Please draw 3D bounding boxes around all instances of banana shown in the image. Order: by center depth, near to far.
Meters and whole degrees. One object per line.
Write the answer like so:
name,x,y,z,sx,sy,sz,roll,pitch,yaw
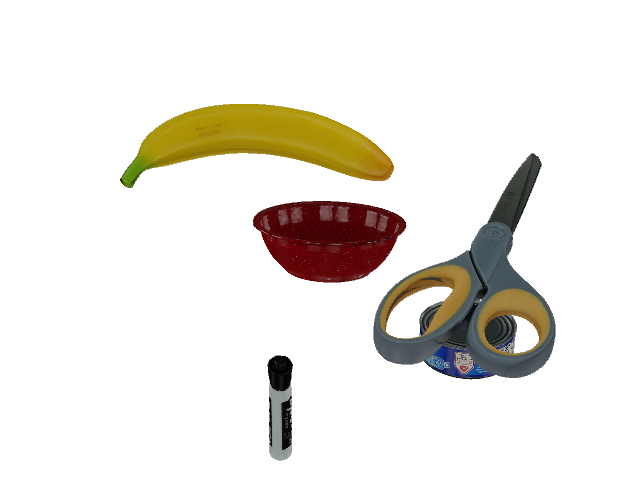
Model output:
banana,-0.047,-0.070,0.788,0.198,0.069,0.037,-3,-21,0

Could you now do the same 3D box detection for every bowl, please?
bowl,0.009,0.004,1.125,0.162,0.055,0.162,1,17,0

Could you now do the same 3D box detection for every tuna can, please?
tuna can,0.130,0.087,0.950,0.086,0.034,0.086,0,26,0

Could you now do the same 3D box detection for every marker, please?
marker,-0.031,0.131,0.833,0.020,0.020,0.121,0,-44,-2

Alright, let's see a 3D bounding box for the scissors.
scissors,0.105,0.011,0.566,0.096,0.016,0.201,23,43,31
